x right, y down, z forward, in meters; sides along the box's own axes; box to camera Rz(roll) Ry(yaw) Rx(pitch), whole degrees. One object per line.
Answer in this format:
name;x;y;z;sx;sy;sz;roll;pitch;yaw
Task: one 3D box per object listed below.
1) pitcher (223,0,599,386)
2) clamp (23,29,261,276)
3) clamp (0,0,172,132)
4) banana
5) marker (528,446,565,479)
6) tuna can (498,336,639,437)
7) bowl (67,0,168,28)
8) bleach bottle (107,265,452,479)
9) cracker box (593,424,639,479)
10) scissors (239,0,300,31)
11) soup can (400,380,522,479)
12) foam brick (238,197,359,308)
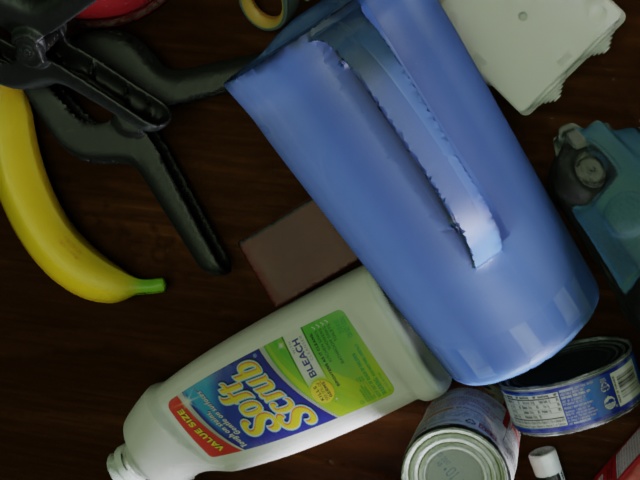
pitcher;0.063;-0.034;0.628;0.145;0.149;0.243;-25;105;43
clamp;-0.115;-0.095;0.736;0.210;0.036;0.165;31;101;9
clamp;-0.175;-0.123;0.700;0.172;0.039;0.120;4;124;28
banana;-0.192;-0.025;0.771;0.069;0.037;0.198;-36;90;-5
marker;0.168;0.198;0.716;0.020;0.020;0.121;-18;94;17
tuna can;0.157;0.091;0.668;0.086;0.086;0.034;-17;96;16
bowl;-0.158;-0.214;0.695;0.162;0.055;0.162;0;111;-1
bleach bottle;-0.041;0.114;0.737;0.251;0.068;0.102;-32;89;19
cracker box;0.292;0.131;0.646;0.164;0.072;0.214;37;105;6
scissors;-0.011;-0.174;0.647;0.202;0.016;0.096;7;136;49
soup can;0.092;0.134;0.683;0.068;0.102;0.068;2;100;14
foam brick;-0.005;0.001;0.714;0.078;0.053;0.051;-31;90;18
